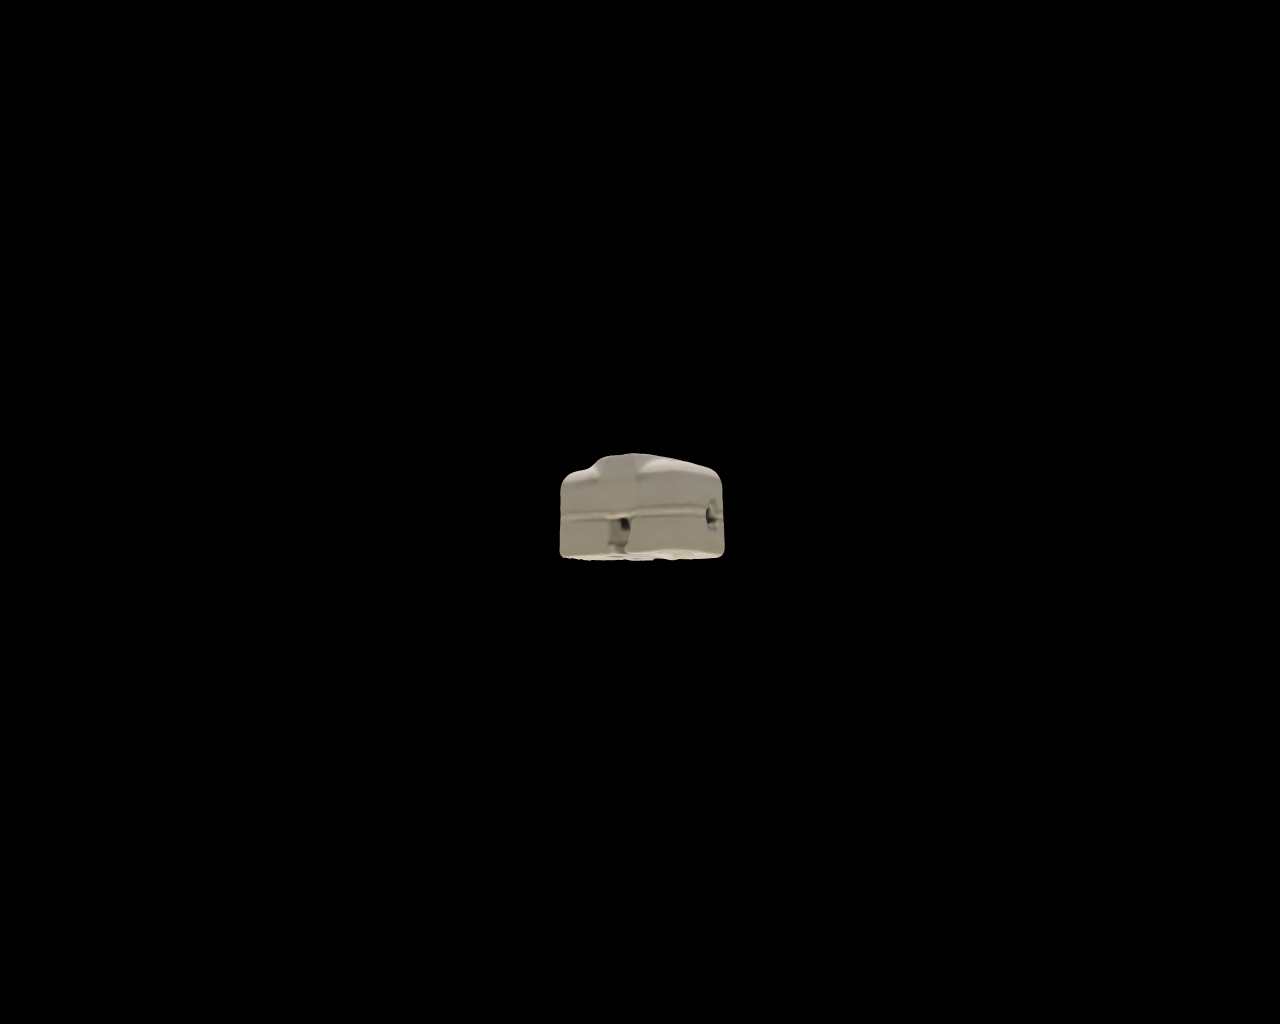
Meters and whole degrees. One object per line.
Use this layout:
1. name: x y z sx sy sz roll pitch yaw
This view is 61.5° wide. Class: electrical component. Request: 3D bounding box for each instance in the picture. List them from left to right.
1. electrical component: 0.001 -0.003 0.650 0.095 0.059 0.054 -4 -7 29
